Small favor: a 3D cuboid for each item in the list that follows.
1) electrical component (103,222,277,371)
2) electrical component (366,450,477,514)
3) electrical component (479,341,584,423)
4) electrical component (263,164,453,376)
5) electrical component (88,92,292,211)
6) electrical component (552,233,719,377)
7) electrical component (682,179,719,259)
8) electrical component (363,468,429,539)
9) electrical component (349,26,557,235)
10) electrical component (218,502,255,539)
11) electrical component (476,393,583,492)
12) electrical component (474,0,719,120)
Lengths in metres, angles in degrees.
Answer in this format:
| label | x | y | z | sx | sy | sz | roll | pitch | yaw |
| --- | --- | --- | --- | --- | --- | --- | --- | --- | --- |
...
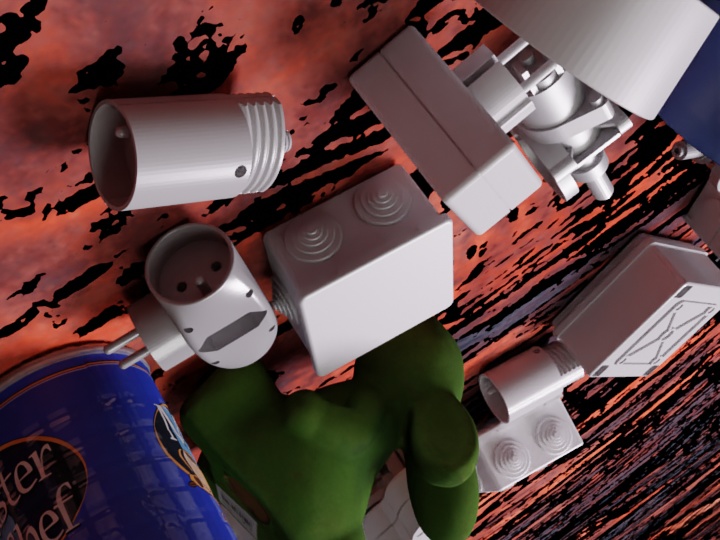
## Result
| label | x | y | z | sx | sy | sz | roll | pitch | yaw |
| --- | --- | --- | --- | --- | --- | --- | --- | --- | --- |
| electrical component | -0.086 | 0.023 | 0.524 | 0.079 | 0.043 | 0.077 | -31 | 151 | -4 |
| electrical component | 0.007 | 0.158 | 0.803 | 0.150 | 0.061 | 0.089 | -30 | 151 | -8 |
| electrical component | 0.139 | 0.083 | 0.849 | 0.081 | 0.043 | 0.043 | -26 | 150 | -15 |
| electrical component | 0.000 | 0.000 | 0.573 | 0.100 | 0.048 | 0.099 | -28 | 151 | -12 |
| electrical component | -0.064 | -0.050 | 0.438 | 0.081 | 0.043 | 0.043 | -10 | 143 | -37 |
| electrical component | 0.224 | 0.030 | 0.843 | 0.109 | 0.056 | 0.108 | 6 | 132 | -50 |
| electrical component | 0.304 | -0.049 | 0.803 | 0.096 | 0.061 | 0.061 | -18 | 148 | -27 |
| electrical component | 0.039 | 0.198 | 0.753 | 0.052 | 0.073 | 0.138 | -7 | 140 | -41 |
| electrical component | 0.052 | -0.074 | 0.480 | 0.076 | 0.083 | 0.047 | -40 | 151 | 9 |
| electrical component | -0.074 | 0.163 | 0.729 | 0.095 | 0.059 | 0.053 | -33 | 151 | -4 |
| electrical component | 0.126 | 0.144 | 0.890 | 0.100 | 0.048 | 0.099 | -26 | 174 | -16 |
| electrical component | 0.096 | -0.118 | 0.441 | 0.108 | 0.108 | 0.060 | 9 | 124 | -51 |
